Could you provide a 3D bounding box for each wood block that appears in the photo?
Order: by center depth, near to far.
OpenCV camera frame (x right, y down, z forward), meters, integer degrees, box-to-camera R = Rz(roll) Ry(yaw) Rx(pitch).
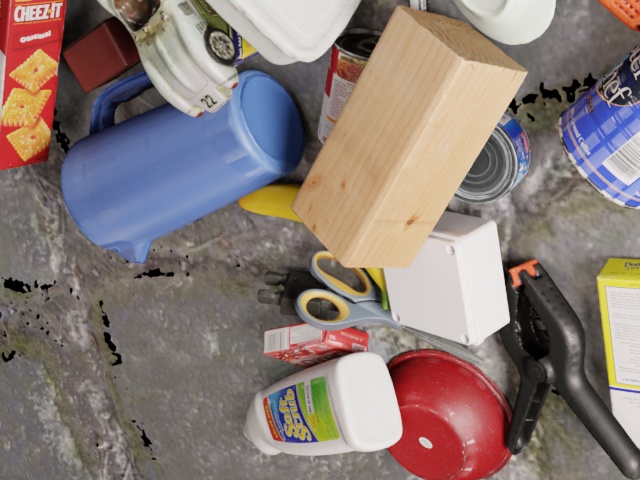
[{"bbox_3d":[0.072,-0.083,0.912,0.090,0.090,0.206,49,122,35],"label":"wood block"}]

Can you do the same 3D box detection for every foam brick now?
[{"bbox_3d":[-0.220,-0.197,1.115,0.078,0.052,0.051,-22,101,40],"label":"foam brick"}]

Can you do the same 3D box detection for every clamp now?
[{"bbox_3d":[0.221,0.122,0.987,0.165,0.036,0.210,8,115,54],"label":"clamp"}]

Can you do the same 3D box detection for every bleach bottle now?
[{"bbox_3d":[-0.013,0.194,1.157,0.251,0.067,0.102,-31,68,54],"label":"bleach bottle"}]

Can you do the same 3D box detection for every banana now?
[{"bbox_3d":[0.006,-0.012,1.066,0.198,0.037,0.070,36,98,17],"label":"banana"}]

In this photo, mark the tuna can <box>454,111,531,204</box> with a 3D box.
[{"bbox_3d":[0.142,-0.076,0.954,0.086,0.033,0.086,13,118,26],"label":"tuna can"}]

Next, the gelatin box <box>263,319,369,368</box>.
[{"bbox_3d":[-0.004,0.111,1.127,0.089,0.073,0.030,-14,64,38],"label":"gelatin box"}]

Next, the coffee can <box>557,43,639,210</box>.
[{"bbox_3d":[0.267,-0.104,0.813,0.103,0.102,0.141,47,130,3],"label":"coffee can"}]

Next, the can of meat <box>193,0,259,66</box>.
[{"bbox_3d":[-0.084,-0.214,0.996,0.058,0.083,0.102,14,122,27],"label":"can of meat"}]

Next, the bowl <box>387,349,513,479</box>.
[{"bbox_3d":[0.118,0.196,1.104,0.162,0.055,0.162,15,122,26],"label":"bowl"}]

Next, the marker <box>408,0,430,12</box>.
[{"bbox_3d":[0.089,-0.177,0.944,0.020,0.020,0.121,11,120,29],"label":"marker"}]

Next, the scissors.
[{"bbox_3d":[0.059,0.087,1.065,0.202,0.096,0.016,40,148,13],"label":"scissors"}]

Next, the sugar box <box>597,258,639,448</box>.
[{"bbox_3d":[0.302,0.104,0.940,0.093,0.048,0.176,3,120,32],"label":"sugar box"}]

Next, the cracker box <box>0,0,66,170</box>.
[{"bbox_3d":[-0.347,-0.210,1.153,0.164,0.071,0.214,45,133,32],"label":"cracker box"}]

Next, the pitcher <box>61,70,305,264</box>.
[{"bbox_3d":[-0.140,-0.091,1.080,0.243,0.145,0.149,-20,124,35],"label":"pitcher"}]

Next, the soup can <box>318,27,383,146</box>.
[{"bbox_3d":[0.037,-0.133,0.971,0.069,0.068,0.102,24,126,20],"label":"soup can"}]

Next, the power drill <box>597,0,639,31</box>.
[{"bbox_3d":[0.227,-0.274,0.779,0.184,0.057,0.188,43,132,7],"label":"power drill"}]
